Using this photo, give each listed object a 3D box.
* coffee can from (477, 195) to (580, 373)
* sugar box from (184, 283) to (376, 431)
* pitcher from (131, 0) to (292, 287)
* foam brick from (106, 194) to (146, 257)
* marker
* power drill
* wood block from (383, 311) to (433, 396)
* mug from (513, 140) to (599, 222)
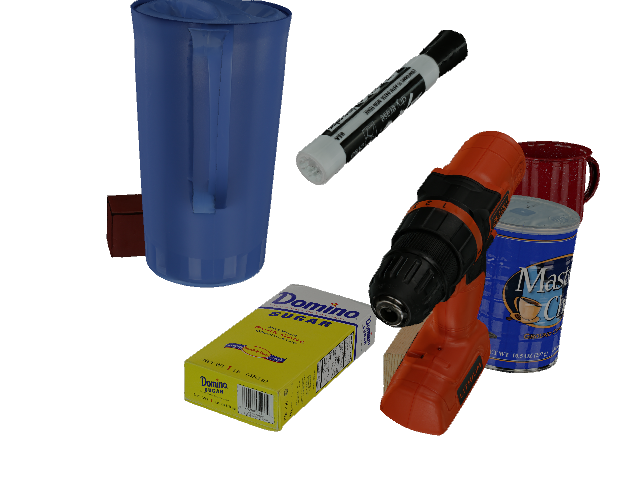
[{"bbox_3d":[0.179,0.038,0.993,0.103,0.140,0.103,4,18,-2],"label":"coffee can"},{"bbox_3d":[-0.030,0.095,0.923,0.093,0.048,0.176,15,29,25],"label":"sugar box"},{"bbox_3d":[-0.097,-0.083,0.917,0.145,0.243,0.148,20,27,36],"label":"pitcher"},{"bbox_3d":[-0.187,-0.017,1.138,0.078,0.051,0.053,-3,24,-16],"label":"foam brick"},{"bbox_3d":[0.033,-0.068,0.521,0.121,0.020,0.020,-43,25,-30],"label":"marker"},{"bbox_3d":[0.080,0.042,0.713,0.057,0.188,0.184,22,45,20],"label":"power drill"},{"bbox_3d":[0.161,0.172,1.573,0.091,0.090,0.205,4,17,17],"label":"wood block"},{"bbox_3d":[0.256,-0.061,1.167,0.117,0.081,0.093,-10,19,-27],"label":"mug"}]
